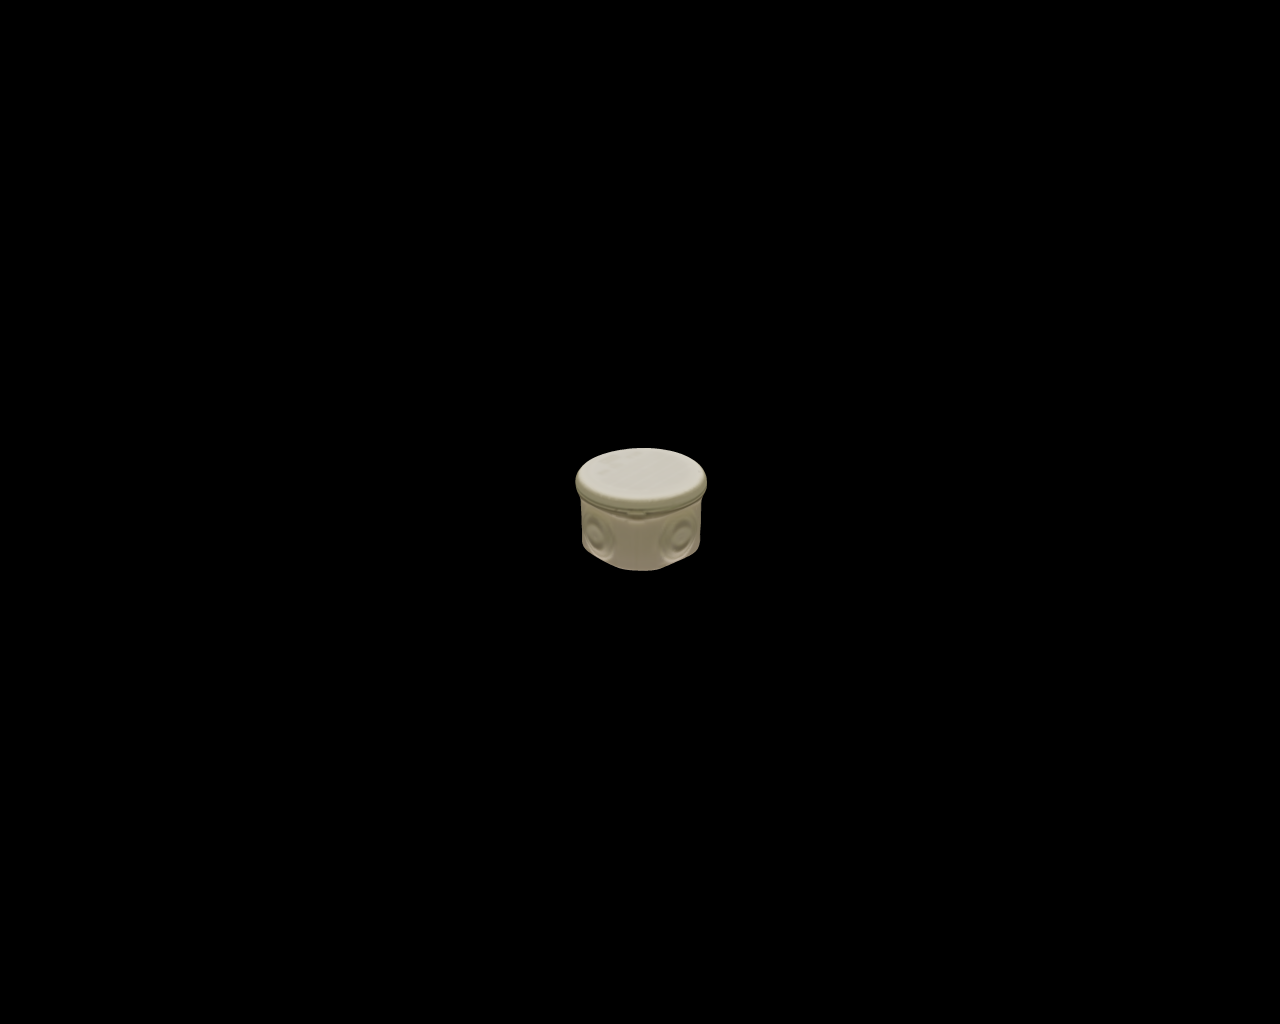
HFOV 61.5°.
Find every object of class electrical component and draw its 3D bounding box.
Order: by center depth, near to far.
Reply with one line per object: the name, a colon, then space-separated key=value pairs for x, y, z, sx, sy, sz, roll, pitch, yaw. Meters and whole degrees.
electrical component: x=0.001 y=-0.003 z=0.650 sx=0.080 sy=0.050 sz=0.080 roll=0 pitch=26 yaw=0
